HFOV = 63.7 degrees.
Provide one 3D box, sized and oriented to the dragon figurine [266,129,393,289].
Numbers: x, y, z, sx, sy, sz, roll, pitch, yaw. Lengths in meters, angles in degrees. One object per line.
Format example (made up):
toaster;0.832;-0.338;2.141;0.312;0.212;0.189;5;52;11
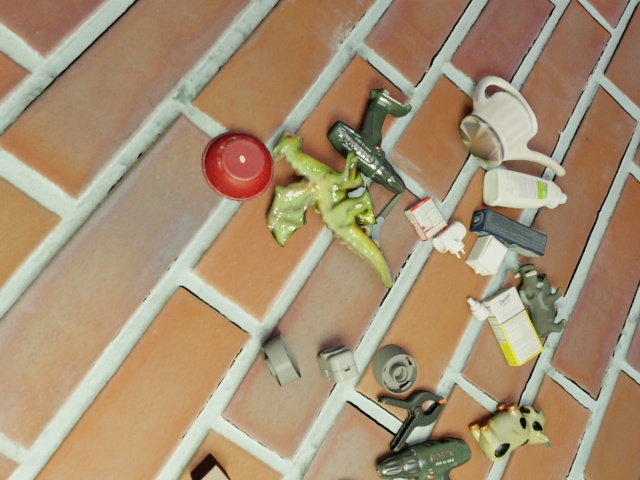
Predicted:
dragon figurine;0.003;-0.058;1.148;0.243;0.122;0.410;-16;91;-2

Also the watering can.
watering can;0.507;-0.270;1.367;0.227;0.103;0.347;-37;94;-22
